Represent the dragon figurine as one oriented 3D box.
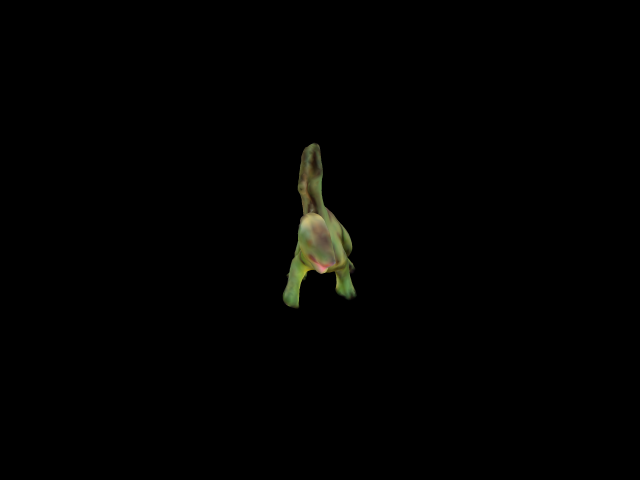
[{"bbox_3d":[0.003,-0.043,0.850,0.122,0.238,0.418,0,27,0],"label":"dragon figurine"}]
